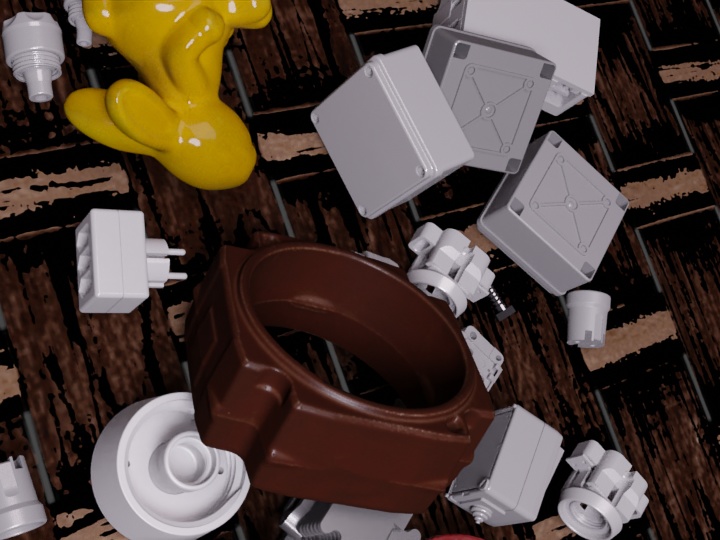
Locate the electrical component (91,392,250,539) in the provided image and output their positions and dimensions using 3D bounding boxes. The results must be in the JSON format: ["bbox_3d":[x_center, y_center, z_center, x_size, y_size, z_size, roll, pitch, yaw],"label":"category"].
[{"bbox_3d":[-0.127,0.137,0.754,0.108,0.060,0.108,10,69,-27],"label":"electrical component"}]

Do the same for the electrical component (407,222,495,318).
[{"bbox_3d":[0.071,0.007,0.913,0.078,0.058,0.057,39,56,-13],"label":"electrical component"}]

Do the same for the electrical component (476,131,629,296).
[{"bbox_3d":[0.179,-0.052,0.994,0.109,0.056,0.108,40,59,-12],"label":"electrical component"}]

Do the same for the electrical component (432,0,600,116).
[{"bbox_3d":[0.149,-0.220,1.030,0.150,0.062,0.089,20,65,-23],"label":"electrical component"}]

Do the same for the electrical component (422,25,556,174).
[{"bbox_3d":[0.102,-0.149,0.950,0.109,0.056,0.108,7,113,-27],"label":"electrical component"}]

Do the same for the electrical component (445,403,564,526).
[{"bbox_3d":[0.119,0.169,0.883,0.061,0.062,0.096,34,60,-15],"label":"electrical component"}]

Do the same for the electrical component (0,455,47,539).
[{"bbox_3d":[-0.231,0.149,0.705,0.040,0.040,0.046,-12,74,-32],"label":"electrical component"}]

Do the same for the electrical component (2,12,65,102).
[{"bbox_3d":[-0.241,-0.156,0.799,0.043,0.043,0.062,-5,78,-31],"label":"electrical component"}]

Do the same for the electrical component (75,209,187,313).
[{"bbox_3d":[-0.164,-0.005,0.789,0.077,0.047,0.065,2,73,-29],"label":"electrical component"}]

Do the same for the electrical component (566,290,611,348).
[{"bbox_3d":[0.209,0.046,0.989,0.040,0.040,0.046,14,73,-25],"label":"electrical component"}]

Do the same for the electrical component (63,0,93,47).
[{"bbox_3d":[-0.213,-0.204,0.836,0.035,0.035,0.061,7,74,-28],"label":"electrical component"}]

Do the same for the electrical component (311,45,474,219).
[{"bbox_3d":[0.025,-0.113,0.897,0.056,0.109,0.108,-26,87,-36],"label":"electrical component"}]

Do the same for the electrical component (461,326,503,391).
[{"bbox_3d":[0.081,0.079,0.890,0.081,0.064,0.042,43,59,-11],"label":"electrical component"}]

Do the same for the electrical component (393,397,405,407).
[{"bbox_3d":[0.058,0.123,0.875,0.062,0.043,0.043,3,72,-30],"label":"electrical component"}]

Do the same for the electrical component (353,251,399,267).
[{"bbox_3d":[0.000,0.000,0.889,0.061,0.035,0.035,21,64,-19],"label":"electrical component"}]

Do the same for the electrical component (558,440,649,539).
[{"bbox_3d":[0.206,0.195,0.926,0.078,0.058,0.057,48,54,-8],"label":"electrical component"}]
